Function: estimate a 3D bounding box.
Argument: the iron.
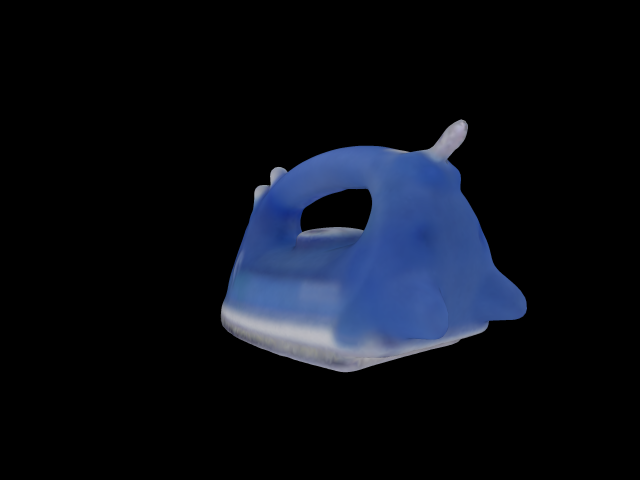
[{"bbox_3d":[0.004,0.001,0.400,0.119,0.141,0.257,-2,3,-43],"label":"iron"}]
